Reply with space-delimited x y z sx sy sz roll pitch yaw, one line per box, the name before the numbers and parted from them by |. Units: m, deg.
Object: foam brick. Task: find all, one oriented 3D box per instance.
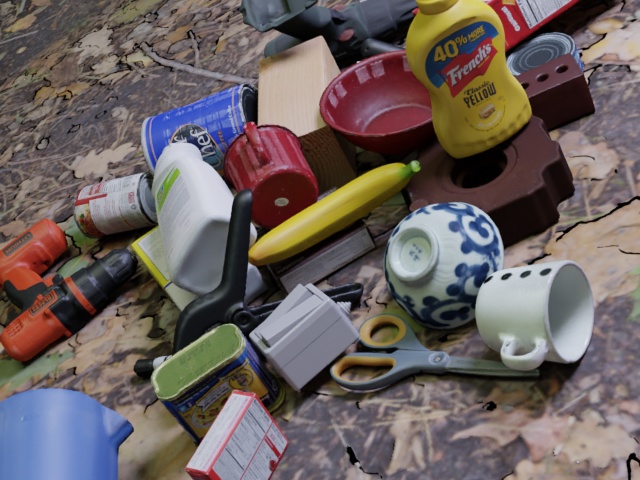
foam brick | 0.245 -0.154 1.140 0.078 0.051 0.053 -24 36 10

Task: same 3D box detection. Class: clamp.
clamp | 0.145 -0.202 1.259 0.172 0.039 0.120 28 26 32
clamp | -0.067 0.076 1.052 0.210 0.164 0.036 -55 17 4

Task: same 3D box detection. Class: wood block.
wood block | -0.017 -0.145 1.282 0.091 0.090 0.206 -21 37 13

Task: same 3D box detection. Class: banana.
banana | 0.014 -0.031 1.088 0.198 0.069 0.037 -31 79 7

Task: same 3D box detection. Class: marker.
marker | -0.142 0.127 1.107 0.121 0.020 0.020 -11 40 25

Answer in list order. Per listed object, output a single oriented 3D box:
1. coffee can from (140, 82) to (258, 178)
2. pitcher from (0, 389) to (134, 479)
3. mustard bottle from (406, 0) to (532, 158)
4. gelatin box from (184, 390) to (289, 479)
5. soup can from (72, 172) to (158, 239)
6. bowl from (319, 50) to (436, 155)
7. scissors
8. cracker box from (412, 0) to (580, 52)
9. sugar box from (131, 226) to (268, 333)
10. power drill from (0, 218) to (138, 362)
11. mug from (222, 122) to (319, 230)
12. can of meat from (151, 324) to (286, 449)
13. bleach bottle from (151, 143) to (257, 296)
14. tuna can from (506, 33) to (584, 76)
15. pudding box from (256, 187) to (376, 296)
coffee can | -0.138 -0.126 1.333 0.140 0.102 0.102 -17 38 17
pitcher | -0.250 0.263 0.935 0.149 0.144 0.243 -55 29 30
mustard bottle | 0.136 -0.177 1.035 0.096 0.191 0.058 -28 34 0
gelatin box | -0.071 0.189 0.939 0.030 0.073 0.089 2 47 37
soup can | -0.250 -0.044 1.344 0.102 0.068 0.068 -11 40 24
bowl | 0.083 -0.143 1.174 0.162 0.055 0.162 -11 40 10
scissors | 0.104 0.098 0.972 0.202 0.016 0.096 -11 40 25
cracker box | 0.239 -0.299 1.277 0.213 0.072 0.164 -35 21 -5
sugar box | -0.138 0.030 1.198 0.093 0.048 0.176 -36 39 -9
power drill | -0.322 0.044 1.299 0.184 0.057 0.188 -37 36 -8
mug | -0.053 -0.073 1.137 0.093 0.117 0.081 -23 41 -4
can of meat | -0.097 0.139 1.006 0.102 0.084 0.057 -34 37 -4
bleach bottle | -0.140 -0.046 1.178 0.103 0.068 0.251 -55 30 19
tuna can | 0.250 -0.195 1.200 0.086 0.033 0.086 -20 38 16
pudding box | -0.008 0.001 1.144 0.113 0.039 0.090 -32 36 -2
